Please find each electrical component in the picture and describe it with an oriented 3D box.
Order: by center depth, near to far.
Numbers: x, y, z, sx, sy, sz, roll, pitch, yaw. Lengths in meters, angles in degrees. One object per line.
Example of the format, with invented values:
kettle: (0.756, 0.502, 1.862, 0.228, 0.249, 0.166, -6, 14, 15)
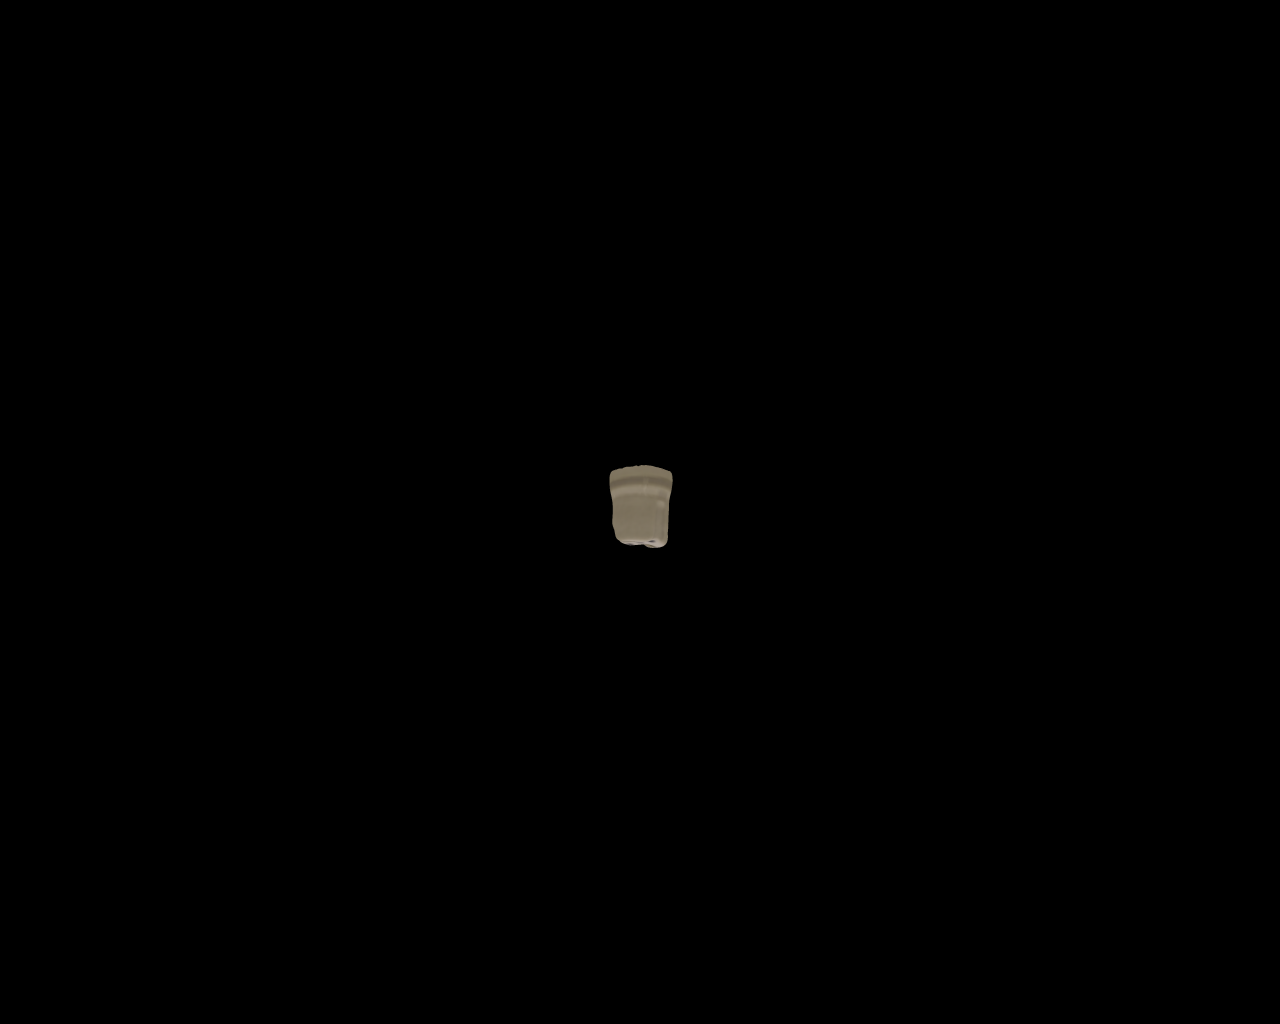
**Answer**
electrical component: (0.001, -0.003, 0.650, 0.040, 0.046, 0.040, 0, -13, 0)
